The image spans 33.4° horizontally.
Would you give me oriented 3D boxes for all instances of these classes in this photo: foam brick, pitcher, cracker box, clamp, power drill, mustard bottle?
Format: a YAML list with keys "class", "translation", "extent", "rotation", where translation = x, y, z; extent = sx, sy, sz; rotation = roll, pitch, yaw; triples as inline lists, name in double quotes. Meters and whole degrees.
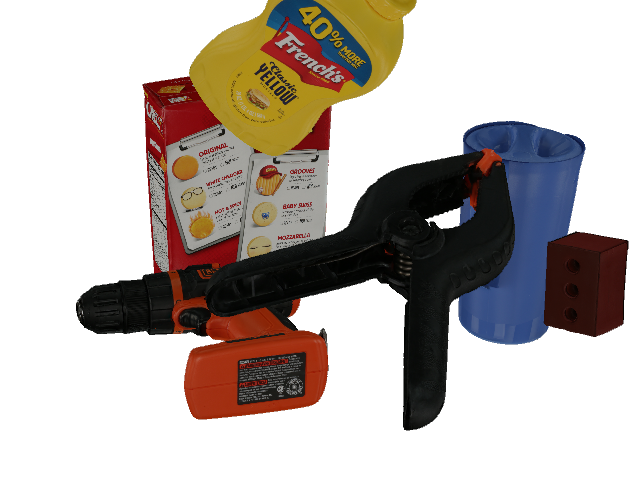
- class: "foam brick"
  translation: [0.229, 0.037, 0.921]
  extent: [0.053, 0.078, 0.051]
  rotation: [12, 21, 41]
- class: "pitcher"
  translation: [0.214, -0.004, 1.218]
  extent: [0.149, 0.243, 0.145]
  rotation: [-1, 25, -6]
- class: "cracker box"
  translation: [-0.078, -0.052, 1.010]
  extent: [0.164, 0.214, 0.072]
  rotation: [-13, 33, -23]
- class: "clamp"
  translation: [0.045, 0.015, 0.498]
  extent: [0.171, 0.039, 0.120]
  rotation: [-35, 61, -30]
- class: "power drill"
  translation: [-0.085, 0.069, 0.815]
  extent: [0.184, 0.057, 0.188]
  rotation: [-7, 21, -17]
- class: "mustard bottle"
  translation: [-0.001, -0.136, 0.732]
  extent: [0.192, 0.096, 0.058]
  rotation: [-31, 21, 41]
